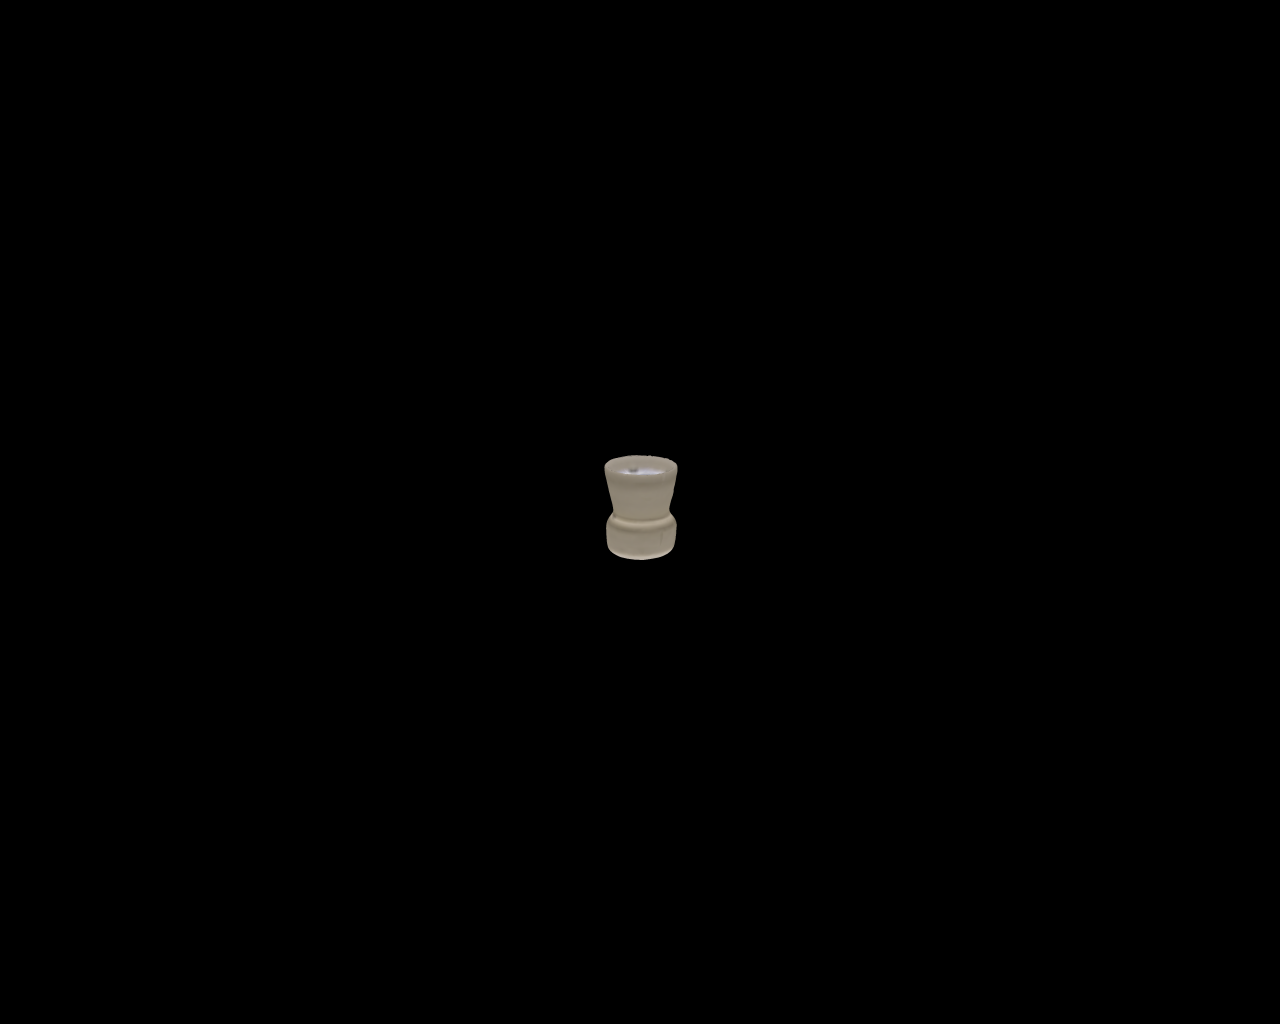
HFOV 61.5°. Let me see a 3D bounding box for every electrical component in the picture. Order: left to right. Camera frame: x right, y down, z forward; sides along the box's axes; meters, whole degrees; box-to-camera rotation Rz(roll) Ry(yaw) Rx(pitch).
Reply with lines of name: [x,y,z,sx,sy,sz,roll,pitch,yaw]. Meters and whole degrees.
electrical component: [0.001,-0.003,0.650,0.045,0.055,0.045,0,18,0]
